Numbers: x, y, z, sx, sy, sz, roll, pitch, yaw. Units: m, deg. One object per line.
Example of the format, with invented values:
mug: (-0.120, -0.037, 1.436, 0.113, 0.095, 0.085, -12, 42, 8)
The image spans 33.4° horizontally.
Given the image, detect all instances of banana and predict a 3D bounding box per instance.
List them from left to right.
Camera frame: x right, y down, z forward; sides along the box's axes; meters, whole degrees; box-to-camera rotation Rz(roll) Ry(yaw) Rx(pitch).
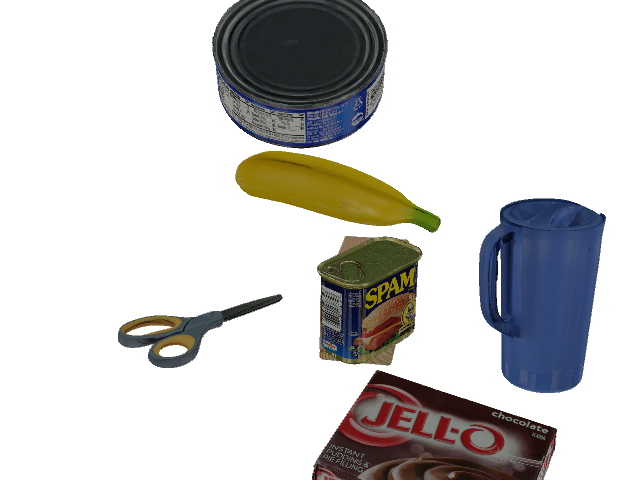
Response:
banana: (-0.008, -0.037, 0.783, 0.198, 0.037, 0.069, 18, -17, 42)

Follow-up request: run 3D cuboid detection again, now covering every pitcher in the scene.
pitcher: (0.289, 0.075, 1.402, 0.149, 0.243, 0.144, 5, 20, 15)

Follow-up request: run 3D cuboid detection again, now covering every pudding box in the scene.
pudding box: (0.064, 0.124, 0.588, 0.114, 0.039, 0.089, 18, 35, 18)

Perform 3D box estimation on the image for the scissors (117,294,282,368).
scissors: (-0.115, 0.096, 1.149, 0.201, 0.016, 0.096, -7, 31, -25)

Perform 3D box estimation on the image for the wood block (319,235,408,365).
wood block: (0.060, 0.072, 1.367, 0.091, 0.090, 0.206, 4, 21, 8)

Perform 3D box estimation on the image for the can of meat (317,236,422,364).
can of meat: (0.045, 0.055, 0.976, 0.058, 0.084, 0.101, 22, 33, 38)

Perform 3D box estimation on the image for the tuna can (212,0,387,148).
tuna can: (-0.010, -0.088, 0.533, 0.086, 0.086, 0.034, 0, -35, 0)
